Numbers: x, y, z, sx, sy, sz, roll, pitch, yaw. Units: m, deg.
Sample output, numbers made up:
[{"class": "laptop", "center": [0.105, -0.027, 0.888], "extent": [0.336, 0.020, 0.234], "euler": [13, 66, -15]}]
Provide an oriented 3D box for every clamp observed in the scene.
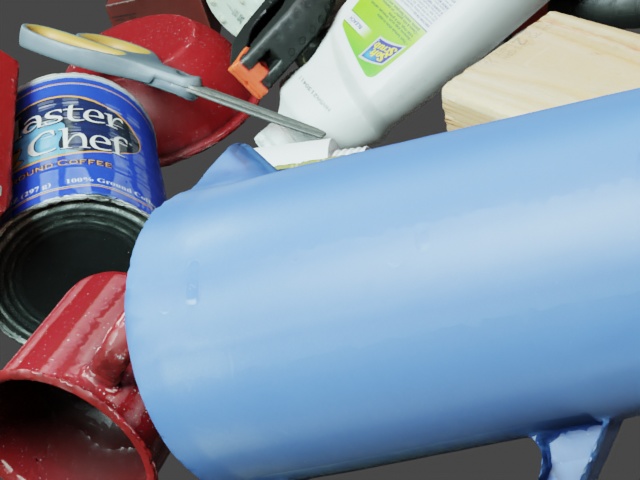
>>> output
[{"class": "clamp", "center": [-0.005, -0.163, 0.683], "extent": [0.120, 0.039, 0.171], "euler": [-33, 29, 45]}]

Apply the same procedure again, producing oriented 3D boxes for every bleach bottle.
[{"class": "bleach bottle", "center": [0.058, -0.139, 0.660], "extent": [0.251, 0.068, 0.103], "euler": [-41, 52, 4]}]

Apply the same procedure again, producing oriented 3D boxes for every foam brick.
[{"class": "foam brick", "center": [-0.122, -0.182, 0.844], "extent": [0.078, 0.053, 0.051], "euler": [-8, 38, 12]}]

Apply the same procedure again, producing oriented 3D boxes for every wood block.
[{"class": "wood block", "center": [0.166, -0.029, 0.504], "extent": [0.090, 0.091, 0.206], "euler": [-36, 41, -22]}]

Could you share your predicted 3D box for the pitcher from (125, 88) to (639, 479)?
[{"class": "pitcher", "center": [0.058, 0.029, 0.404], "extent": [0.243, 0.149, 0.144], "euler": [-14, 28, 29]}]

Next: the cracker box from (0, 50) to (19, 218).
[{"class": "cracker box", "center": [-0.246, 0.000, 0.567], "extent": [0.214, 0.072, 0.164], "euler": [-47, 32, 18]}]

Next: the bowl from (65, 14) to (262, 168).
[{"class": "bowl", "center": [-0.123, -0.114, 0.757], "extent": [0.162, 0.055, 0.162], "euler": [-11, 37, 9]}]

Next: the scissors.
[{"class": "scissors", "center": [-0.086, -0.100, 0.664], "extent": [0.202, 0.016, 0.096], "euler": [18, 15, 4]}]

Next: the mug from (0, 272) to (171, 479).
[{"class": "mug", "center": [-0.094, 0.061, 0.479], "extent": [0.093, 0.117, 0.081], "euler": [30, 41, 0]}]

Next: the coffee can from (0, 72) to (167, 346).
[{"class": "coffee can", "center": [-0.136, -0.018, 0.599], "extent": [0.103, 0.103, 0.140], "euler": [-19, 37, -2]}]

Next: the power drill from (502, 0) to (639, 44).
[{"class": "power drill", "center": [0.219, -0.179, 0.701], "extent": [0.188, 0.057, 0.184], "euler": [11, 45, 32]}]

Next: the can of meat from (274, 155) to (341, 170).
[{"class": "can of meat", "center": [-0.004, 0.001, 0.562], "extent": [0.102, 0.057, 0.084], "euler": [-8, 36, 11]}]
